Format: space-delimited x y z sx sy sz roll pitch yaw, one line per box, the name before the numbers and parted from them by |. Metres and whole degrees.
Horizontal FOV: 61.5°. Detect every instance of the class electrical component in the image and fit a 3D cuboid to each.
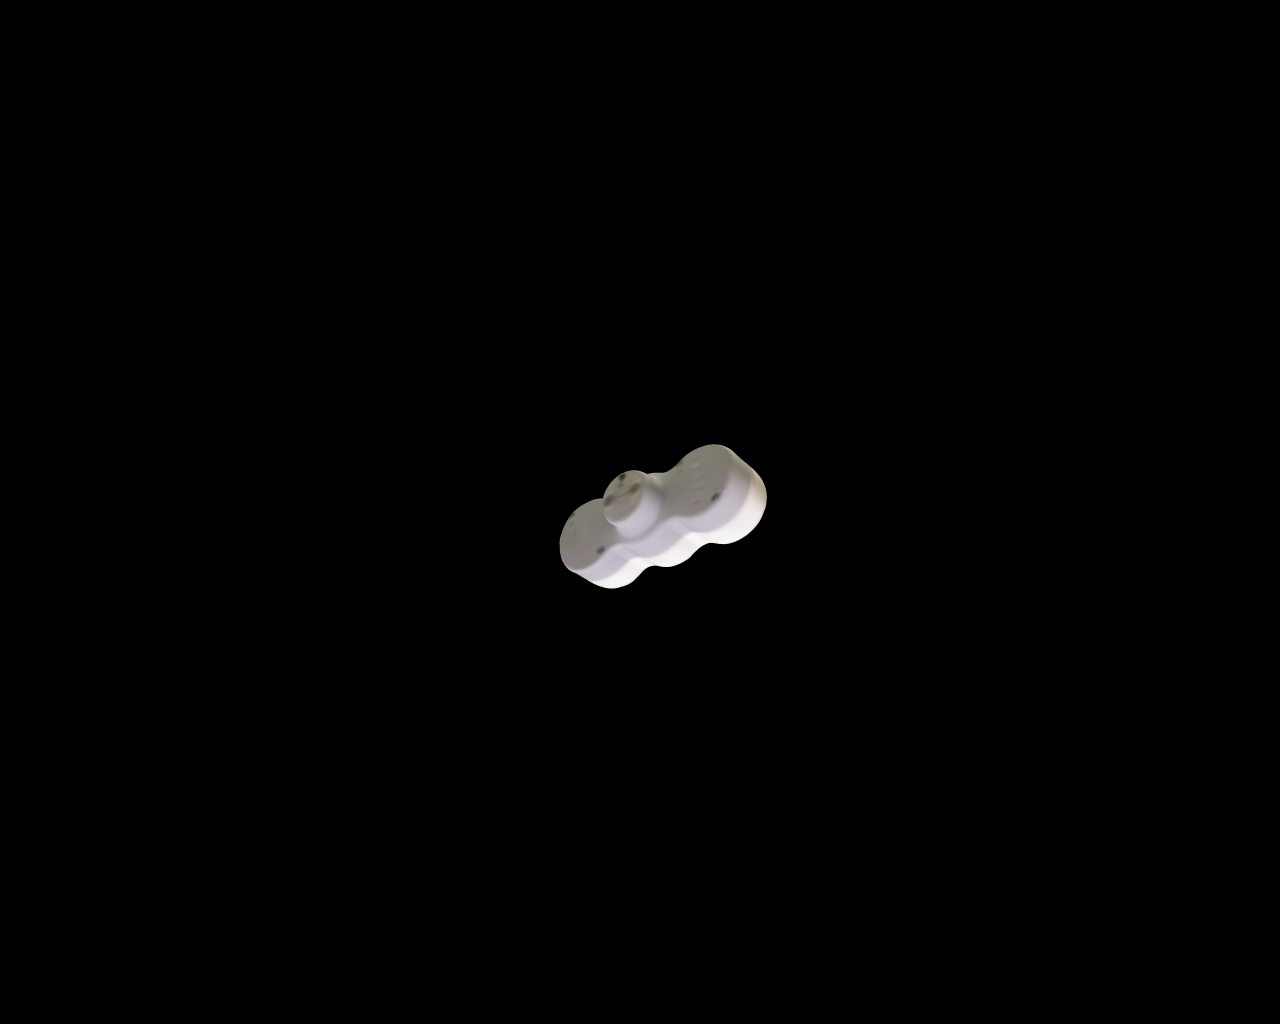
electrical component | 0.001 -0.003 0.650 0.138 0.052 0.073 -24 -41 31
